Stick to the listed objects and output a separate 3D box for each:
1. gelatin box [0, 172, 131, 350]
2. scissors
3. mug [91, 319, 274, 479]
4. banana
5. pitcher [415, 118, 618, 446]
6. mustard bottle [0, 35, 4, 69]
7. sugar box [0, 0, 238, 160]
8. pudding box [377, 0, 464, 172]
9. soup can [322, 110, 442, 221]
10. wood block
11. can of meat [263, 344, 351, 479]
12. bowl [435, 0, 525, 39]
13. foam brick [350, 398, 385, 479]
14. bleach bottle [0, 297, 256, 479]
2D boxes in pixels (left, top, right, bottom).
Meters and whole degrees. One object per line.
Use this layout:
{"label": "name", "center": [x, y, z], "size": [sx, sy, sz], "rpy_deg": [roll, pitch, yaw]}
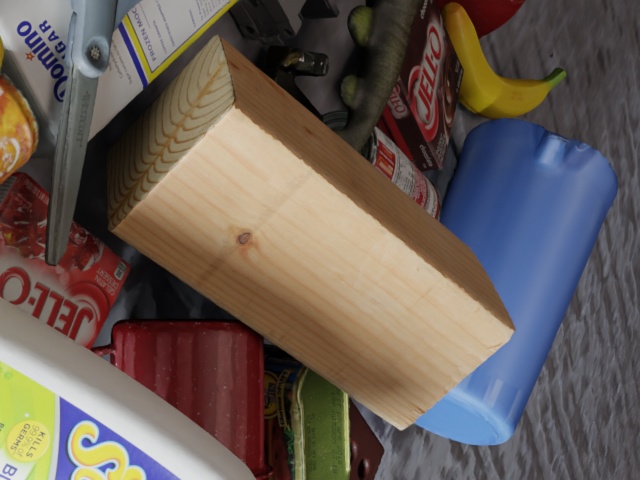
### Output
{"label": "gelatin box", "center": [-0.138, 0.021, 0.509], "size": [0.089, 0.030, 0.073], "rpy_deg": [50, 54, -46]}
{"label": "scissors", "center": [-0.093, -0.093, 0.495], "size": [0.096, 0.016, 0.202], "rpy_deg": [-11, 103, -53]}
{"label": "mug", "center": [-0.082, 0.083, 0.562], "size": [0.117, 0.093, 0.081], "rpy_deg": [1, 87, -20]}
{"label": "banana", "center": [0.140, -0.140, 0.895], "size": [0.197, 0.037, 0.070], "rpy_deg": [12, 104, -53]}
{"label": "pitcher", "center": [0.139, 0.038, 0.857], "size": [0.149, 0.145, 0.242], "rpy_deg": [44, 61, -35]}
{"label": "mustard bottle", "center": [-0.191, -0.126, 0.361], "size": [0.058, 0.096, 0.191], "rpy_deg": [-106, 177, -59]}
{"label": "sugar box", "center": [-0.104, -0.127, 0.532], "size": [0.176, 0.048, 0.093], "rpy_deg": [-50, 132, -37]}
{"label": "pudding box", "center": [0.068, -0.118, 0.781], "size": [0.090, 0.039, 0.113], "rpy_deg": [59, 34, -41]}
{"label": "soup can", "center": [0.031, -0.036, 0.724], "size": [0.102, 0.069, 0.068], "rpy_deg": [37, 63, -52]}
{"label": "wood block", "center": [-0.003, 0.001, 0.567], "size": [0.205, 0.091, 0.090], "rpy_deg": [38, 18, -28]}
{"label": "can of meat", "center": [-0.030, 0.112, 0.633], "size": [0.057, 0.084, 0.102], "rpy_deg": [-16, 107, -55]}
{"label": "bowl", "center": [0.137, -0.239, 0.874], "size": [0.161, 0.055, 0.162], "rpy_deg": [-9, 101, -56]}
{"label": "foam brick", "center": [0.000, 0.137, 0.711], "size": [0.078, 0.051, 0.053], "rpy_deg": [58, 48, -42]}
{"label": "bleach bottle", "center": [-0.077, 0.109, 0.453], "size": [0.250, 0.068, 0.102], "rpy_deg": [31, 90, -16]}
